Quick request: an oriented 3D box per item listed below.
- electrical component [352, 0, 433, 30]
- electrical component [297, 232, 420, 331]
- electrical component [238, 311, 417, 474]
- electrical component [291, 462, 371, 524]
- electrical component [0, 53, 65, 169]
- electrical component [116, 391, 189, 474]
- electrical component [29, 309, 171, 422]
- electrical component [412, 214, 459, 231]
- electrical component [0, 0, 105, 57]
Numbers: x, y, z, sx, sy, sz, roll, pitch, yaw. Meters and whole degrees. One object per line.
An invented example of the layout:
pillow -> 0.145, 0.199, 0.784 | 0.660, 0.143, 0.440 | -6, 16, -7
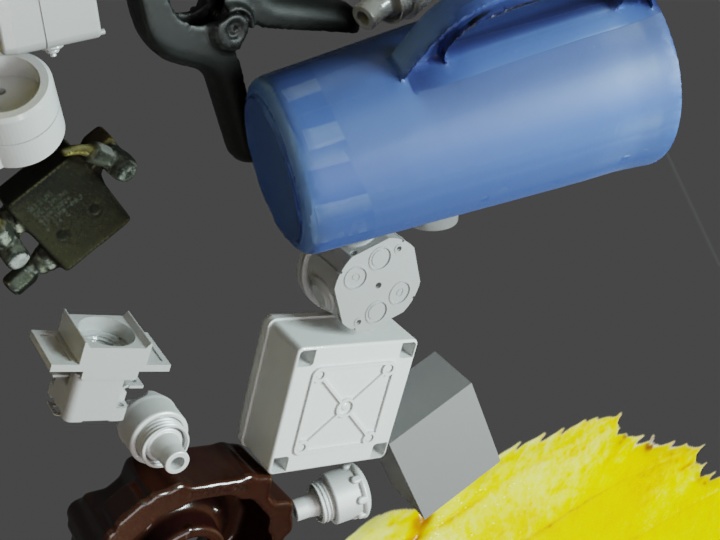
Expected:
electrical component -> 0.021, -0.176, 0.678 | 0.062, 0.043, 0.043 | -48, 136, -26
electrical component -> 0.000, 0.000, 0.770 | 0.080, 0.051, 0.080 | -18, 125, -27
electrical component -> -0.025, 0.088, 0.801 | 0.109, 0.056, 0.108 | -2, 117, -35
electrical component -> -0.025, 0.185, 0.869 | 0.062, 0.048, 0.048 | -15, 124, -21
electrical component -> -0.224, -0.058, 0.575 | 0.138, 0.052, 0.073 | -28, 154, -20
electrical component -> -0.137, 0.114, 0.732 | 0.043, 0.062, 0.043 | -18, 125, -27
electrical component -> -0.170, 0.063, 0.692 | 0.081, 0.042, 0.063 | 5, 115, -37
electrical component -> 0.036, -0.067, 0.761 | 0.079, 0.044, 0.077 | -15, 124, -28
electrical component -> -0.173, -0.152, 0.546 | 0.061, 0.062, 0.096 | -19, 126, -26
